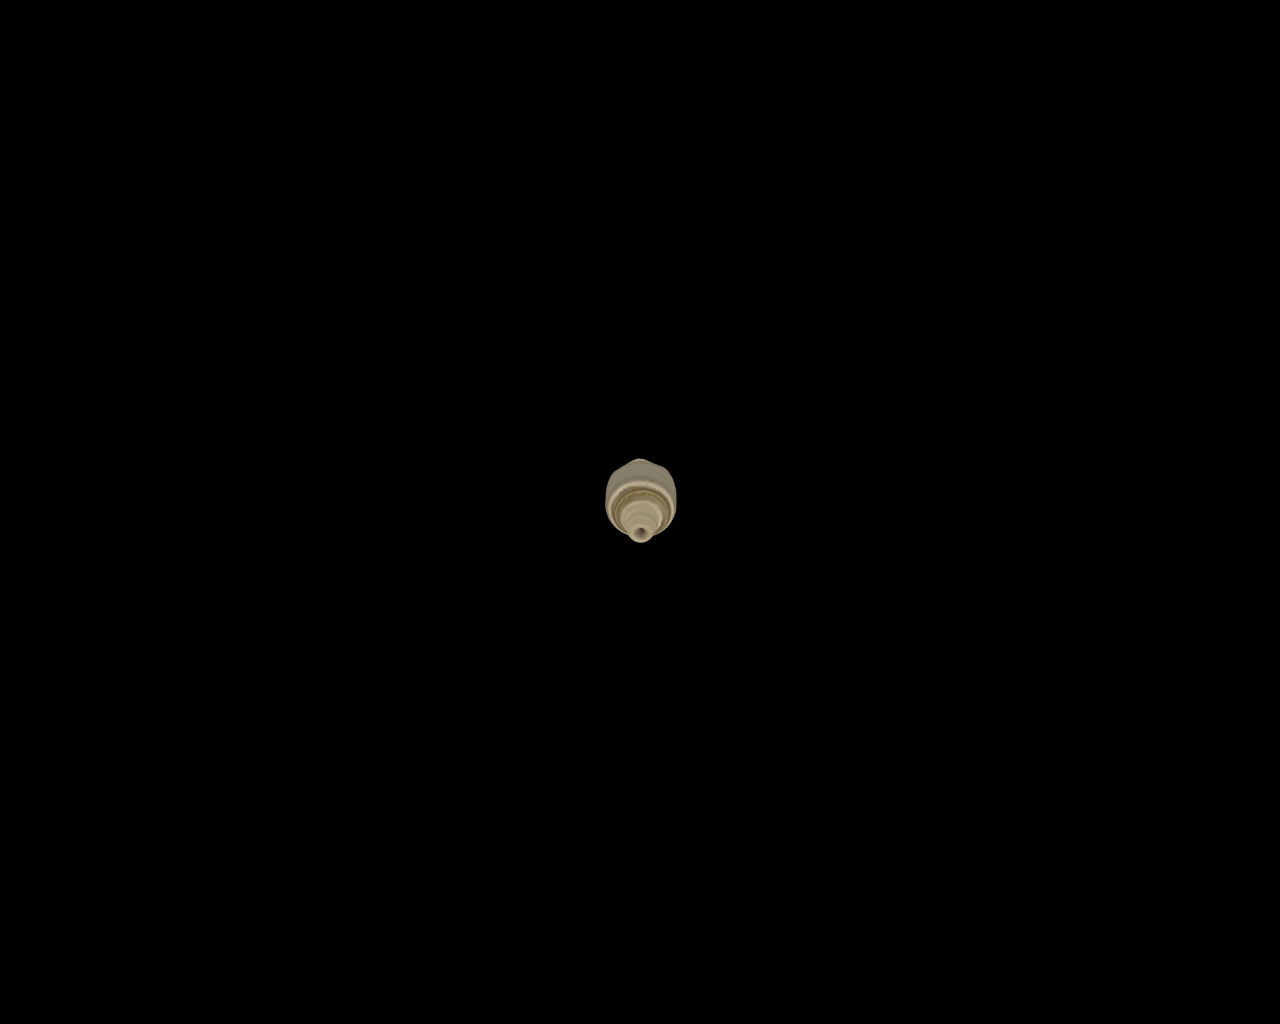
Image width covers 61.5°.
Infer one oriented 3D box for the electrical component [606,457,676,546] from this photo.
[{"bbox_3d":[0.001,-0.003,0.650,0.043,0.043,0.062,0,30,0],"label":"electrical component"}]
